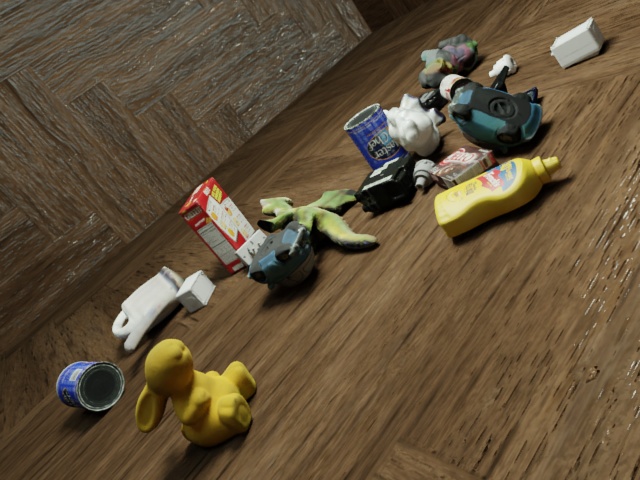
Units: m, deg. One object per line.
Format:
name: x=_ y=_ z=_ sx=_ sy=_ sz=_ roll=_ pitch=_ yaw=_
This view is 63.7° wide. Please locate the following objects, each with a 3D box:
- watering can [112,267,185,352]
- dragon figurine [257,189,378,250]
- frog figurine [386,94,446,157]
watering can: x=-0.437 y=0.179 z=1.338 sx=0.227 sy=0.103 sz=0.348 roll=-43 pitch=21 yaw=-16
dragon figurine: x=0.004 y=-0.058 z=1.153 sx=0.410 sy=0.120 sz=0.247 roll=4 pitch=37 yaw=38
frog figurine: x=0.206 y=-0.238 z=1.138 sx=0.121 sy=0.136 sz=0.163 roll=-30 pitch=24 yaw=36
